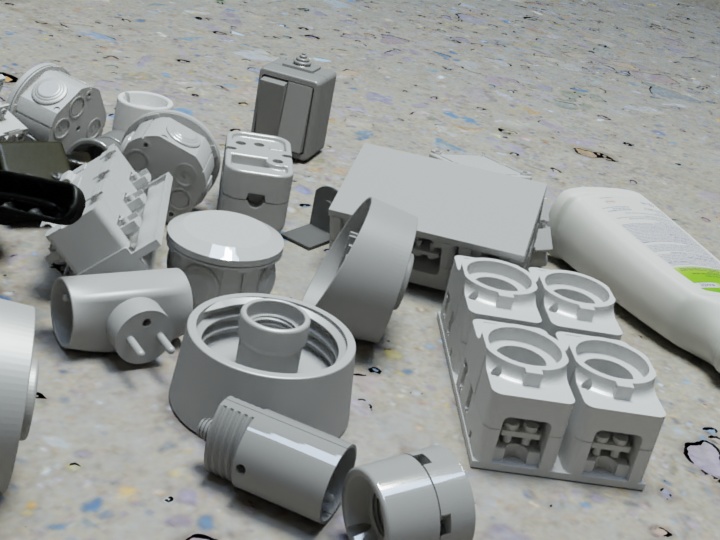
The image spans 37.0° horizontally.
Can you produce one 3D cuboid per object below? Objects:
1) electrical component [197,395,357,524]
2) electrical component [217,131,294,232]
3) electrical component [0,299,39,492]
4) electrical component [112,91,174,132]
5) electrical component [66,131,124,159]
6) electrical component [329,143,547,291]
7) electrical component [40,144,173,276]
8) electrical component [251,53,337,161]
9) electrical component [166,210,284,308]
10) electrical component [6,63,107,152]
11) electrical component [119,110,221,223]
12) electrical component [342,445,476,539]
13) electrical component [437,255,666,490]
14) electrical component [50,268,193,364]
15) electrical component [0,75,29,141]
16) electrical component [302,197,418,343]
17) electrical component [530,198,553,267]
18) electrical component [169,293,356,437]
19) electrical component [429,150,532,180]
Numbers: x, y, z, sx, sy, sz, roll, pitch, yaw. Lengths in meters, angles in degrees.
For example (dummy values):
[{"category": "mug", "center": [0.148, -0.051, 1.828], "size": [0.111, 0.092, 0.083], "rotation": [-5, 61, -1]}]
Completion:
[{"category": "electrical component", "center": [-0.047, 0.096, 0.557], "size": [0.081, 0.043, 0.043], "rotation": [20, 26, 16]}, {"category": "electrical component", "center": [-0.086, -0.068, 0.872], "size": [0.054, 0.059, 0.095], "rotation": [8, 25, -10]}, {"category": "electrical component", "center": [-0.189, 0.059, 0.512], "size": [0.064, 0.099, 0.099], "rotation": [9, 24, -20]}, {"category": "electrical component", "center": [-0.196, -0.132, 0.973], "size": [0.055, 0.047, 0.055], "rotation": [10, 25, -5]}, {"category": "electrical component", "center": [-0.211, -0.094, 0.893], "size": [0.044, 0.044, 0.065], "rotation": [14, 20, 4]}, {"category": "electrical component", "center": [0.060, -0.034, 0.837], "size": [0.150, 0.061, 0.089], "rotation": [14, 45, 12]}, {"category": "electrical component", "center": [-0.175, -0.035, 0.740], "size": [0.079, 0.063, 0.121], "rotation": [-29, 25, 8]}, {"category": "electrical component", "center": [-0.065, -0.161, 1.036], "size": [0.062, 0.096, 0.061], "rotation": [17, 25, 12]}, {"category": "electrical component", "center": [-0.095, -0.006, 0.744], "size": [0.080, 0.051, 0.080], "rotation": [10, 25, -5]}, {"category": "electrical component", "center": [-0.255, -0.128, 0.901], "size": [0.051, 0.080, 0.080], "rotation": [26, 28, 16]}, {"category": "electrical component", "center": [-0.153, -0.081, 0.847], "size": [0.080, 0.080, 0.051], "rotation": [11, 30, -2]}, {"category": "electrical component", "center": [0.022, 0.118, 0.530], "size": [0.047, 0.055, 0.055], "rotation": [-6, 30, -27]}, {"category": "electrical component", "center": [0.117, 0.055, 0.699], "size": [0.105, 0.060, 0.186], "rotation": [9, 25, -7]}, {"category": "electrical component", "center": [-0.138, 0.031, 0.654], "size": [0.077, 0.043, 0.079], "rotation": [-5, 30, -33]}, {"category": "electrical component", "center": [-0.303, -0.112, 0.857], "size": [0.064, 0.081, 0.042], "rotation": [42, 32, 10]}, {"category": "electrical component", "center": [0.000, 0.000, 0.726], "size": [0.064, 0.099, 0.099], "rotation": [17, 24, -3]}, {"category": "electrical component", "center": [0.127, -0.034, 0.904], "size": [0.055, 0.066, 0.048], "rotation": [-4, -7, -15]}, {"category": "electrical component", "center": [-0.054, 0.052, 0.627], "size": [0.108, 0.060, 0.108], "rotation": [10, 25, -5]}, {"category": "electrical component", "center": [0.100, -0.070, 0.967], "size": [0.062, 0.061, 0.096], "rotation": [-1, 20, -28]}]
